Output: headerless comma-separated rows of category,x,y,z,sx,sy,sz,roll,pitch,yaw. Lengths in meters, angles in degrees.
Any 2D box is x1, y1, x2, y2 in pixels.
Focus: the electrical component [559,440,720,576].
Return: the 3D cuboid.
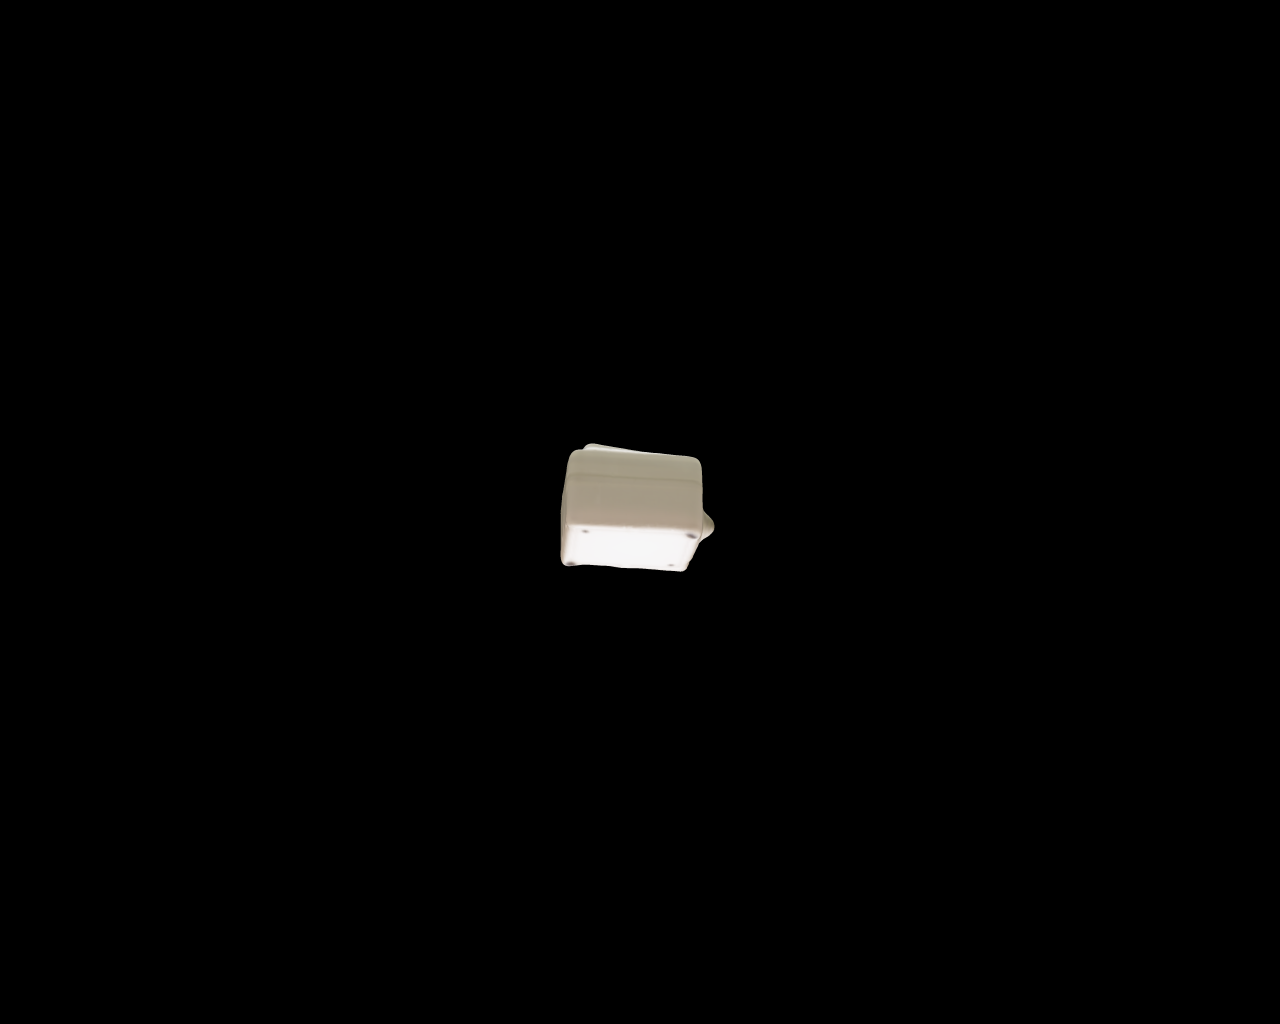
electrical component,0.001,-0.003,0.650,0.096,0.061,0.061,4,-28,-7
